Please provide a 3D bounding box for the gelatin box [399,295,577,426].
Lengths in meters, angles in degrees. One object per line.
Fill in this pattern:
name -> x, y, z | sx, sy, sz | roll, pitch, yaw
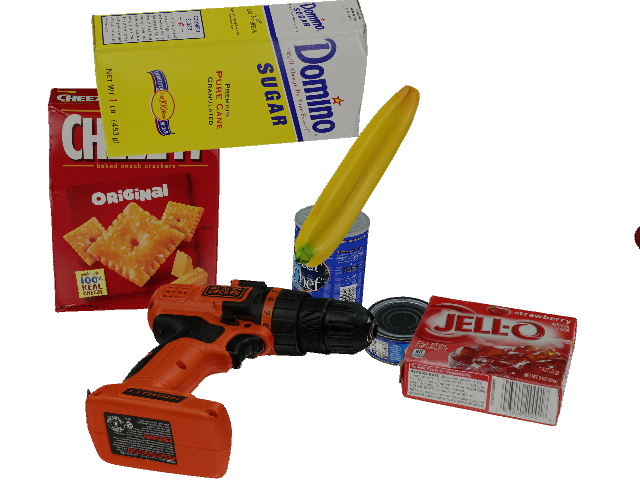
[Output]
gelatin box -> 0.097, 0.066, 0.609 | 0.089, 0.030, 0.073 | 9, 29, 17

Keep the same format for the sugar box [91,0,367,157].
sugar box -> -0.059, -0.107, 0.714 | 0.176, 0.048, 0.093 | -4, -42, -7

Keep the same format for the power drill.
power drill -> -0.067, 0.092, 0.767 | 0.185, 0.057, 0.187 | 2, 25, 20

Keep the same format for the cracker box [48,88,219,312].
cracker box -> -0.183, -0.038, 1.056 | 0.164, 0.214, 0.072 | -1, 21, -11

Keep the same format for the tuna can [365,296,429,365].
tuna can -> 0.088, 0.096, 1.142 | 0.086, 0.034, 0.086 | -1, 30, 1

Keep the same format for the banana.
banana -> 0.029, -0.046, 0.915 | 0.037, 0.197, 0.070 | 36, -23, -10

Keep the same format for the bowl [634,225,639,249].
bowl -> 0.418, 0.026, 1.147 | 0.162, 0.055, 0.162 | -1, 25, 0

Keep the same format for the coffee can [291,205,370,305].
coffee can -> 0.012, 0.033, 1.476 | 0.103, 0.140, 0.103 | 3, 24, -2
